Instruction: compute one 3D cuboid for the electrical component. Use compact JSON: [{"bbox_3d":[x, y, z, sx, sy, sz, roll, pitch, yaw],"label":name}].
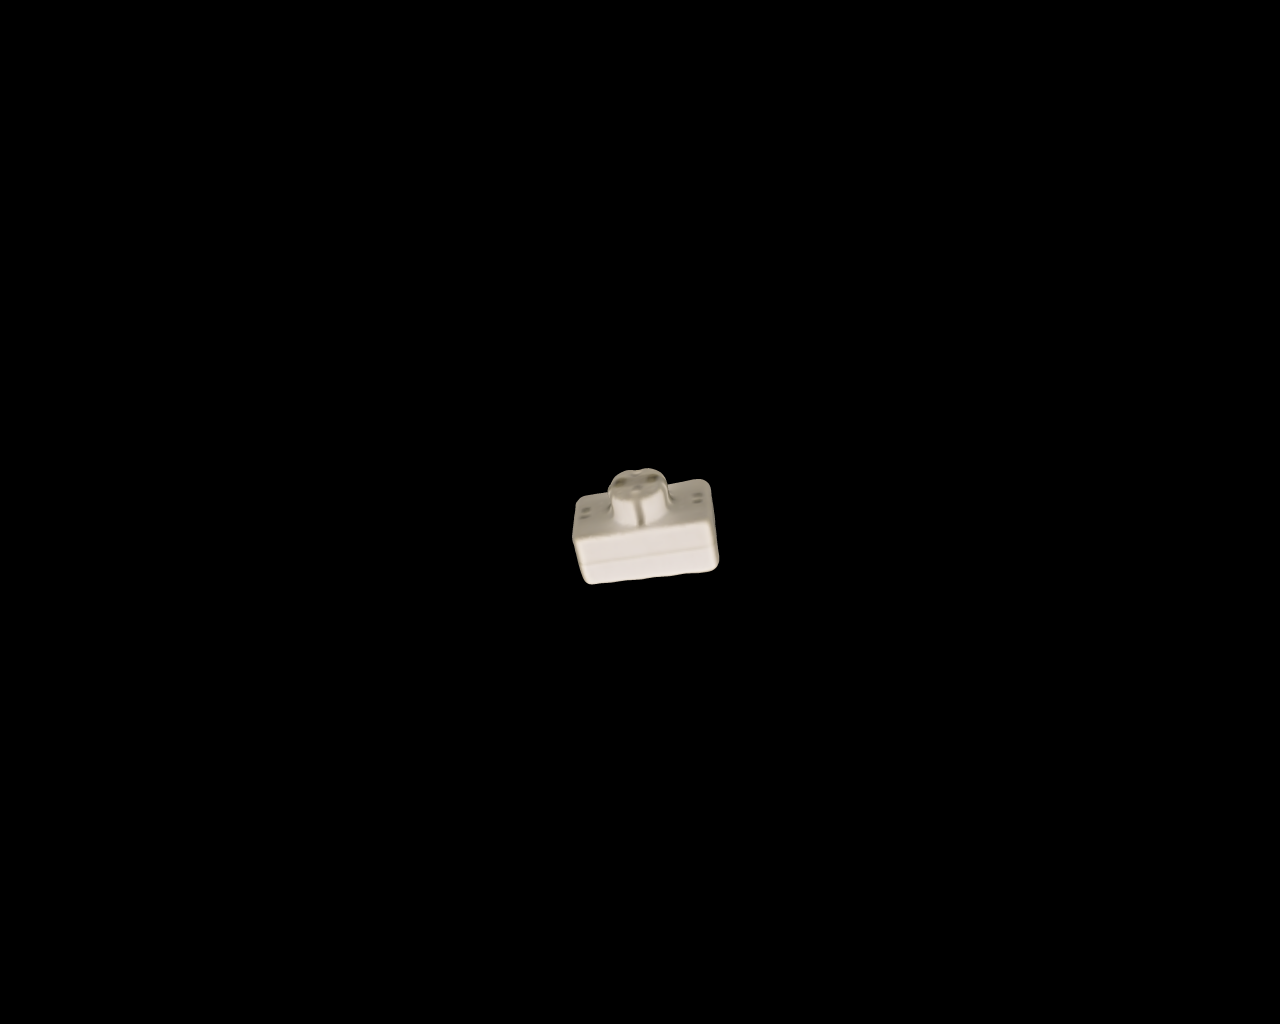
[{"bbox_3d":[0.001,-0.003,0.650,0.083,0.075,0.047,-8,34,5],"label":"electrical component"}]
